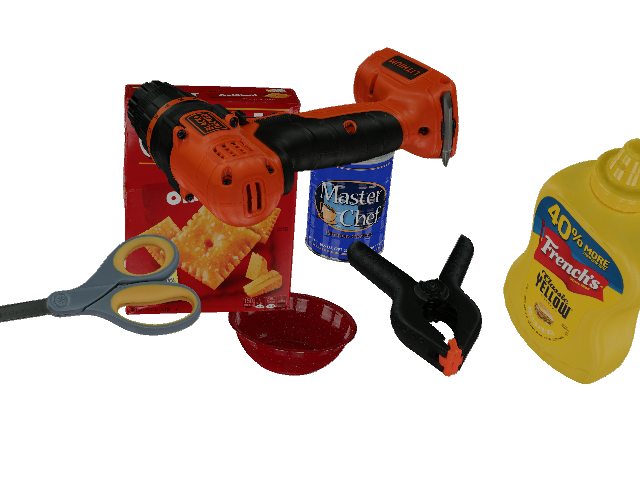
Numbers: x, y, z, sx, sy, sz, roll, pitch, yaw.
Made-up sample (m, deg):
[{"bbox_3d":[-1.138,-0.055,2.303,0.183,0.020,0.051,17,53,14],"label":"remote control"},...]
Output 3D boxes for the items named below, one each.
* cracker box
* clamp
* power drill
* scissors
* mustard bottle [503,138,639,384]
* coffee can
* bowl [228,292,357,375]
[{"bbox_3d":[-0.107,-0.037,1.027,0.164,0.214,0.072,0,20,-10],"label":"cracker box"},{"bbox_3d":[0.105,0.049,0.951,0.120,0.039,0.171,-13,43,-13],"label":"clamp"},{"bbox_3d":[-0.020,-0.077,0.698,0.187,0.057,0.185,-18,33,-21],"label":"power drill"},{"bbox_3d":[-0.193,0.033,0.833,0.201,0.096,0.016,5,-34,-9],"label":"scissors"},{"bbox_3d":[0.174,0.006,0.676,0.058,0.096,0.192,-23,-32,-21],"label":"mustard bottle"},{"bbox_3d":[0.036,-0.058,1.336,0.103,0.140,0.103,3,28,-2],"label":"coffee can"},{"bbox_3d":[-0.037,0.123,1.341,0.162,0.055,0.162,5,23,-2],"label":"bowl"}]
